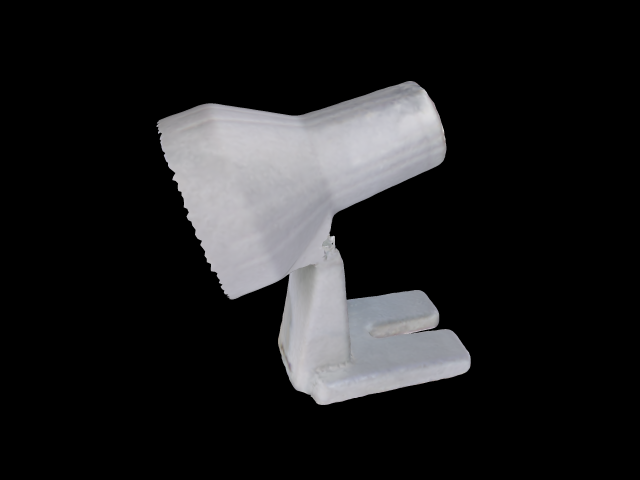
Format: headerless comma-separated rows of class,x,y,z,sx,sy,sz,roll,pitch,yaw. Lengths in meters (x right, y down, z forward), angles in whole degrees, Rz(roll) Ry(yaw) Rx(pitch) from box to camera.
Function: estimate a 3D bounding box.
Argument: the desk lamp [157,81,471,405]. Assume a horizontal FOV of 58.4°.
desk lamp,0.004,0.001,0.400,0.203,0.214,0.117,-8,32,-14
